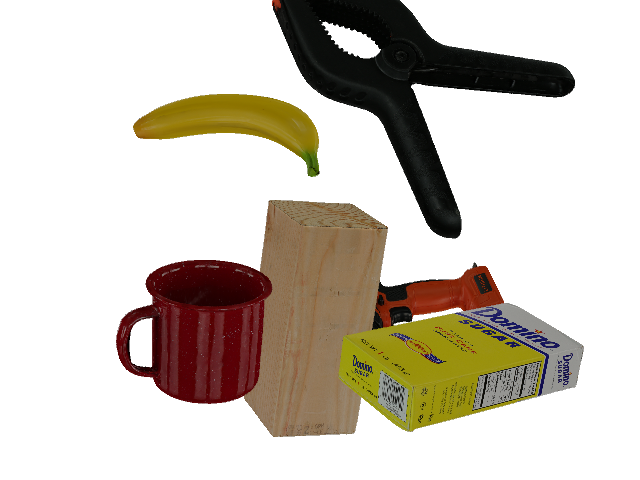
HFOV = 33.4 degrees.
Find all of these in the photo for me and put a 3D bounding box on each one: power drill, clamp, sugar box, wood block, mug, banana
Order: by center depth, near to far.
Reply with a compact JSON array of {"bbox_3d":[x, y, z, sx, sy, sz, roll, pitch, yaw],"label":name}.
[{"bbox_3d":[0.049,-0.104,0.709,0.210,0.164,0.036,31,-30,5],"label":"clamp"},{"bbox_3d":[-0.095,0.070,0.790,0.117,0.081,0.093,-9,24,-32],"label":"mug"},{"bbox_3d":[0.113,0.096,0.847,0.175,0.048,0.093,-11,27,-32],"label":"sugar box"},{"bbox_3d":[-0.080,-0.109,0.998,0.198,0.037,0.069,12,47,23],"label":"banana"},{"bbox_3d":[-0.007,0.073,1.019,0.090,0.206,0.091,2,16,-23],"label":"wood block"},{"bbox_3d":[0.109,0.082,1.203,0.187,0.057,0.184,-3,27,-3],"label":"power drill"}]
